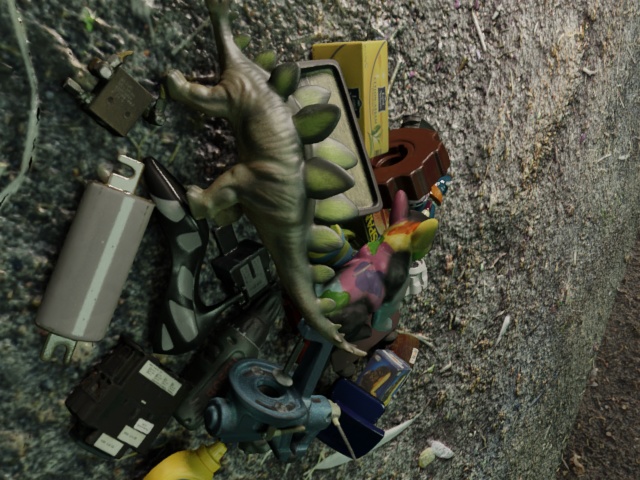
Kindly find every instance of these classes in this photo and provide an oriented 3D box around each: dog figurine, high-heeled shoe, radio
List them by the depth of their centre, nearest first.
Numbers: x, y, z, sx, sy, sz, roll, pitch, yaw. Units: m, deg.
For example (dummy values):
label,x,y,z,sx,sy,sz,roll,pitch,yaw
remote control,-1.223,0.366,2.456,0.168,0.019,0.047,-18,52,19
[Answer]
label,x,y,z,sx,sy,sz,roll,pitch,yaw
high-heeled shoe,-0.202,0.029,0.686,0.145,0.086,0.248,-28,108,-2
radio,-0.008,-0.131,0.751,0.131,0.073,0.229,-17,88,-41
dog figurine,0.086,0.037,0.808,0.191,0.109,0.219,-7,132,-43

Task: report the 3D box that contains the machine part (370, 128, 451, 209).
label,x,y,z,sx,sy,sz,roll,pitch,yaw
machine part,0.120,-0.122,0.880,0.179,0.180,0.056,-44,128,-27

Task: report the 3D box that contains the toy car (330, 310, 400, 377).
label,x,y,z,sx,sy,sz,roll,pitch,yaw
toy car,0.083,0.179,1.020,0.202,0.053,0.089,-29,124,-39

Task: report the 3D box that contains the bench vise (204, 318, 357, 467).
label,x,y,z,sx,sy,sz,roll,pitch,yaw
bench vise,-0.034,0.200,0.740,0.223,0.129,0.240,17,108,-27

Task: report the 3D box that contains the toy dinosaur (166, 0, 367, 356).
label,x,y,z,sx,sy,sz,roll,pitch,yaw
toy dinosaur,-0.055,-0.072,0.643,0.105,0.199,0.470,-56,135,-74

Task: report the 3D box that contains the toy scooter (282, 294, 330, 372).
label,x,y,z,sx,sy,sz,roll,pitch,yaw
toy scooter,-0.002,0.121,0.897,0.135,0.075,0.184,55,48,-12

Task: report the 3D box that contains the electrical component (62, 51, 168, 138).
label,x,y,z,sx,sy,sz,roll,pitch,yaw
electrical component,-0.221,-0.160,0.600,0.078,0.045,0.102,-57,135,-19

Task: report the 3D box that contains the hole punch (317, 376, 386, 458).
label,x,y,z,sx,sy,sz,roll,pitch,yaw
hole punch,0.045,0.322,0.940,0.142,0.092,0.115,33,104,-5

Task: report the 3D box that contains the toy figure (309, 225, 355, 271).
label,x,y,z,sx,sy,sz,roll,pitch,yaw
toy figure,0.001,-0.005,0.849,0.180,0.089,0.082,49,62,-40

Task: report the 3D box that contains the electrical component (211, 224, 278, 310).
label,x,y,z,sx,sy,sz,roll,pitch,yaw
electrical component,-0.113,0.031,0.774,0.075,0.048,0.119,-34,127,-36

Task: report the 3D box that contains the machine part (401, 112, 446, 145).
label,x,y,z,sx,sy,sz,roll,pitch,yaw
machine part,0.202,-0.192,1.038,0.138,0.039,0.084,36,82,-48

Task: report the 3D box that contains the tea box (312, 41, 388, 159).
label,x,y,z,sx,sy,sz,roll,pitch,yaw
tea box,0.048,-0.214,0.823,0.068,0.098,0.169,-25,118,-45

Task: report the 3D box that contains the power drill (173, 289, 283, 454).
label,x,y,z,sx,sy,sz,roll,pitch,yaw
power drill,-0.103,0.215,0.820,0.232,0.086,0.207,-45,134,-25

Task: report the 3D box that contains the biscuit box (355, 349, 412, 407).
label,x,y,z,sx,sy,sz,roll,pitch,yaw
biscuit box,0.088,0.305,1.017,0.059,0.063,0.202,16,107,-55

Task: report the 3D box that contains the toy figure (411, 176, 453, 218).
label,x,y,z,sx,sy,sz,roll,pitch,yaw
toy figure,0.213,-0.069,1.070,0.057,0.064,0.154,36,76,-31

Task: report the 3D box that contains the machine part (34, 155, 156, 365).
label,x,y,z,sx,sy,sz,roll,pitch,yaw
machine part,-0.251,0.023,0.605,0.079,0.079,0.243,25,84,-47

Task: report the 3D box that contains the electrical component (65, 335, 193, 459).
label,x,y,z,sx,sy,sz,roll,pitch,yaw
electrical component,-0.248,0.207,0.682,0.134,0.058,0.114,-52,132,-21
